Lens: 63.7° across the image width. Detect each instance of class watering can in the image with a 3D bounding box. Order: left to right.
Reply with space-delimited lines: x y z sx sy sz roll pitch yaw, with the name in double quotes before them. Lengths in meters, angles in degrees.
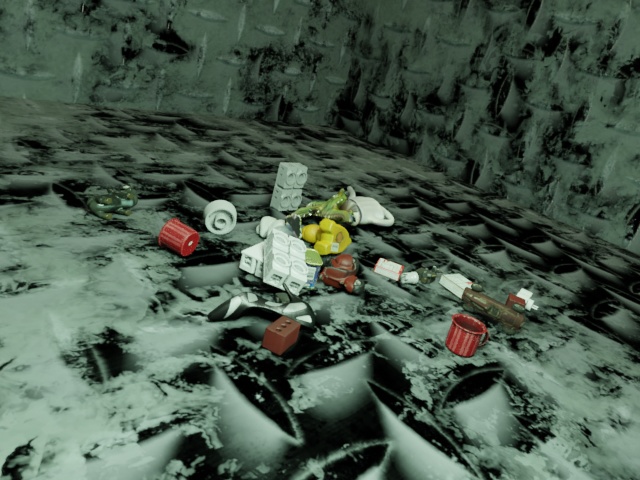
"watering can" 0.158 -0.143 2.181 0.225 0.102 0.353 -3 30 -38

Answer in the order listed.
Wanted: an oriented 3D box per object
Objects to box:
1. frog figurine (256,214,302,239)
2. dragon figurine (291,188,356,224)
"frog figurine" -0.146 -0.026 1.741 0.158 0.121 0.140 -16 18 24
"dragon figurine" 0.006 -0.099 1.966 0.242 0.121 0.415 -15 12 6
